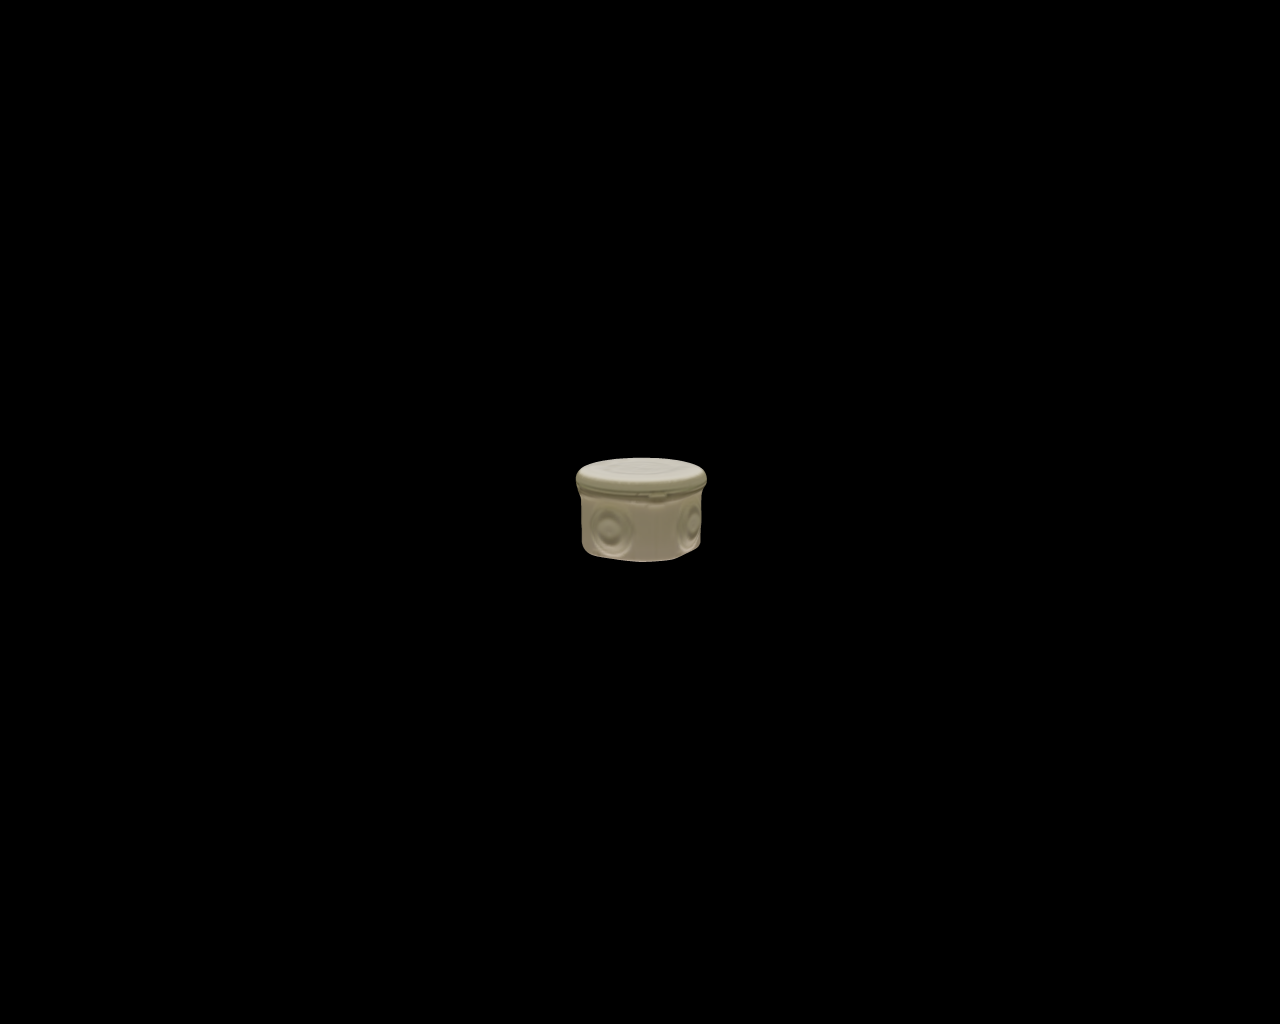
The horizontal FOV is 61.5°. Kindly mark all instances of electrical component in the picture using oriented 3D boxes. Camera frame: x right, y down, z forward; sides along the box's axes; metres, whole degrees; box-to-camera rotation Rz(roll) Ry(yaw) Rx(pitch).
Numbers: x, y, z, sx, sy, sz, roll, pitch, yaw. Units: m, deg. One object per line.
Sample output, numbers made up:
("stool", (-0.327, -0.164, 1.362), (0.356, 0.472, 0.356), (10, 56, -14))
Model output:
("electrical component", (0.001, -0.003, 0.650), (0.080, 0.051, 0.080), (0, 13, 0))
